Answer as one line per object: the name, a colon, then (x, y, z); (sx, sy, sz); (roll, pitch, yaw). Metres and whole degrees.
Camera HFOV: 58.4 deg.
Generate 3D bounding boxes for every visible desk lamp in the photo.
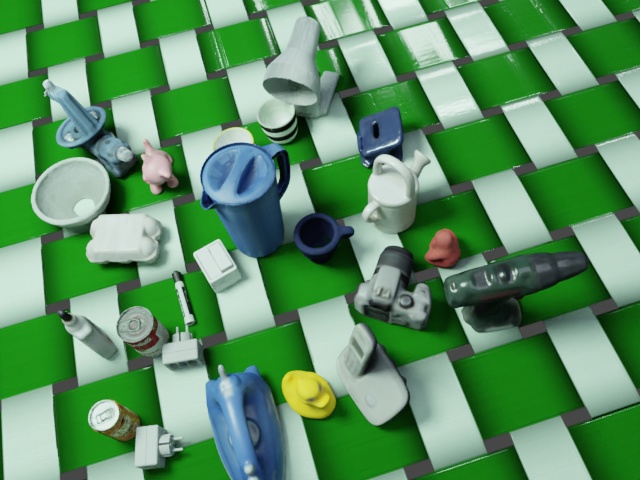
desk lamp: (-0.038, -0.364, 1.259); (0.117, 0.214, 0.203); (12, 64, 10)

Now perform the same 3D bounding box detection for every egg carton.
egg carton: (-0.401, -0.001, 1.178); (0.150, 0.069, 0.107); (-2, 63, 3)

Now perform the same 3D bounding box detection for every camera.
camera: (0.148, 0.082, 1.079); (0.143, 0.101, 0.137); (15, 65, 12)

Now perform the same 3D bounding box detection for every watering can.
watering can: (0.147, -0.107, 1.124); (0.100, 0.194, 0.173); (19, 66, 13)

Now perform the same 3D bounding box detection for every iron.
iron: (-0.122, 0.331, 0.947); (0.118, 0.141, 0.258); (-19, 63, -6)

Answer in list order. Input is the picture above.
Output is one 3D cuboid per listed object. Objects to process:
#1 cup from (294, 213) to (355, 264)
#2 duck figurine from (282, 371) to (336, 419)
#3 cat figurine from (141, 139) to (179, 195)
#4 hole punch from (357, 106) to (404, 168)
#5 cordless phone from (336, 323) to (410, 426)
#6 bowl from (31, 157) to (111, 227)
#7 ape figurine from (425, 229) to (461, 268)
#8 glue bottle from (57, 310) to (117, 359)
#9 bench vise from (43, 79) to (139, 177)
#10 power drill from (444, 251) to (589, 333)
cup: (0.010, 0.004, 1.132); (0.117, 0.095, 0.091); (-9, 62, 0)
duck figurine: (-0.022, 0.265, 1.005); (0.104, 0.086, 0.077); (31, 69, 18)
cat figurine: (-0.353, -0.161, 1.230); (0.067, 0.118, 0.127); (-22, 63, -7)
hole punch: (0.130, -0.225, 1.244); (0.101, 0.091, 0.108); (-4, 63, 2)
cordless phone: (0.090, 0.222, 0.963); (0.094, 0.185, 0.147); (-32, 65, -12)
bowl: (-0.521, -0.090, 1.229); (0.167, 0.075, 0.167); (-2, 63, 3)
ape figurine: (0.240, 0.010, 1.115); (0.078, 0.092, 0.076); (-33, 65, -12)
glue bottle: (-0.430, 0.162, 1.037); (0.078, 0.173, 0.037); (36, 71, 20)
bench vise: (-0.486, -0.247, 1.226); (0.207, 0.220, 0.121); (14, 65, 11)
power drill: (0.327, 0.089, 1.002); (0.229, 0.208, 0.075); (-10, 62, -1)
